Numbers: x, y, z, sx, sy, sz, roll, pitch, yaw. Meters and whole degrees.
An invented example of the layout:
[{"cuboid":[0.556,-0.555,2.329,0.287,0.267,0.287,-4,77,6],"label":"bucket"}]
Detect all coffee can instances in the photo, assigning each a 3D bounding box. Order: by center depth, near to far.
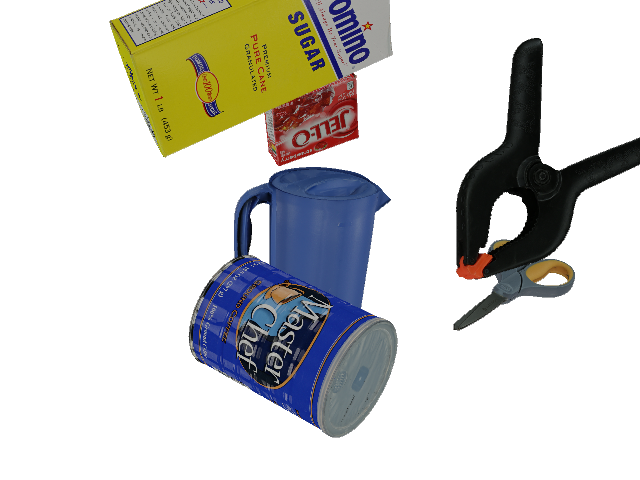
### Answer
[{"cuboid":[-0.022,0.085,0.879,0.140,0.103,0.102,25,12,29],"label":"coffee can"}]

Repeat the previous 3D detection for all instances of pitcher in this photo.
[{"cuboid":[-0.014,0.038,1.307,0.149,0.243,0.144,15,22,27],"label":"pitcher"}]

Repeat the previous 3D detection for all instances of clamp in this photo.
[{"cuboid":[0.156,-0.040,0.726,0.120,0.171,0.039,27,-7,2],"label":"clamp"}]

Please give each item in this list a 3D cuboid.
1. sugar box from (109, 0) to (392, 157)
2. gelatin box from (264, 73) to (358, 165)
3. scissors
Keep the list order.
[{"cuboid":[-0.039,-0.130,0.694,0.176,0.048,0.093,-24,-37,-10],"label":"sugar box"},{"cuboid":[-0.008,-0.119,1.012,0.089,0.073,0.030,-20,46,-16],"label":"gelatin box"},{"cuboid":[0.162,0.038,1.004,0.201,0.016,0.096,-11,38,-40],"label":"scissors"}]
